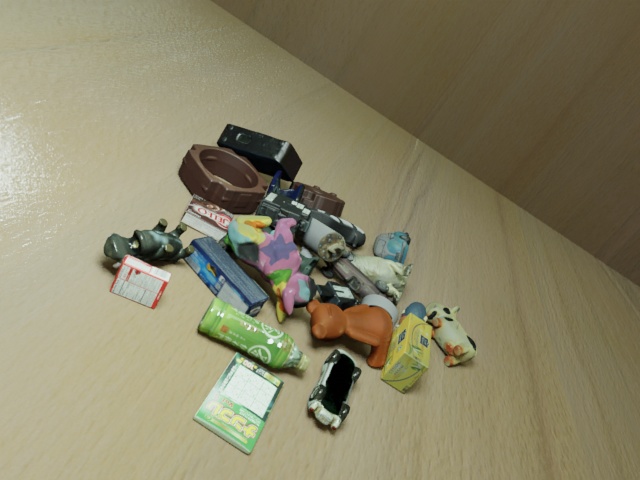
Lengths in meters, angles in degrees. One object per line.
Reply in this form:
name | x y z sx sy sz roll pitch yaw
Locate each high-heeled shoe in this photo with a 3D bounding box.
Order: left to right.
high-heeled shoe | 0.025 -0.047 1.573 0.249 0.086 0.145 31 18 -5

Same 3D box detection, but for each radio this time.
radio | -0.176 -0.251 1.545 0.230 0.073 0.131 19 -16 20

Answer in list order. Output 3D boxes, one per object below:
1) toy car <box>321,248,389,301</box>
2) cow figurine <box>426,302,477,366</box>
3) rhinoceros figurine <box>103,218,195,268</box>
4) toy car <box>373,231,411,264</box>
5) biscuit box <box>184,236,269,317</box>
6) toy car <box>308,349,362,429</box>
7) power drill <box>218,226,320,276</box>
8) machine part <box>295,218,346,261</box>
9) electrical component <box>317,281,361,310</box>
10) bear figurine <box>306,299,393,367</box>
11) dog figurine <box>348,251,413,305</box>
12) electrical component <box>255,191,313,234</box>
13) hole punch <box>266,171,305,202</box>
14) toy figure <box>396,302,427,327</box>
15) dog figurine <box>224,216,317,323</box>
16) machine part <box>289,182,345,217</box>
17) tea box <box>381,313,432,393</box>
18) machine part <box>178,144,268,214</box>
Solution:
toy car | 0.085 0.100 1.377 0.202 0.089 0.053 43 25 14
cow figurine | 0.349 0.241 1.445 0.127 0.085 0.195 5 36 -34
rhinoceros figurine | -0.334 0.010 1.052 0.190 0.112 0.073 1 69 -66
toy car | 0.216 0.019 1.643 0.103 0.109 0.162 16 19 2
biscuit box | -0.201 0.078 1.133 0.203 0.059 0.063 45 30 19
toy car | 0.029 0.287 1.054 0.073 0.056 0.202 40 28 -3
power drill | -0.115 0.033 1.293 0.207 0.086 0.232 30 24 9
machine part | -0.003 -0.004 1.391 0.079 0.079 0.243 18 8 -28
electrical component | 0.033 0.140 1.302 0.119 0.047 0.075 8 36 -40
bear figurine | 0.058 0.203 1.188 0.196 0.131 0.120 1 37 -19
dog figurine | 0.147 0.086 1.478 0.191 0.121 0.172 22 -10 14
electrical component | -0.086 -0.066 1.353 0.134 0.058 0.115 23 21 2
hole punch | -0.114 -0.117 1.480 0.092 0.115 0.142 34 28 -14
toy figure | 0.240 0.214 1.397 0.154 0.064 0.057 -44 116 -58
dog figurine | -0.105 0.063 1.151 0.191 0.108 0.219 2 67 -22
machine part | -0.012 -0.124 1.618 0.179 0.056 0.179 21 12 -5
tea box | 0.202 0.258 1.243 0.068 0.098 0.170 34 25 -1
machine part | -0.257 -0.159 1.430 0.201 0.087 0.202 -2 45 -48
